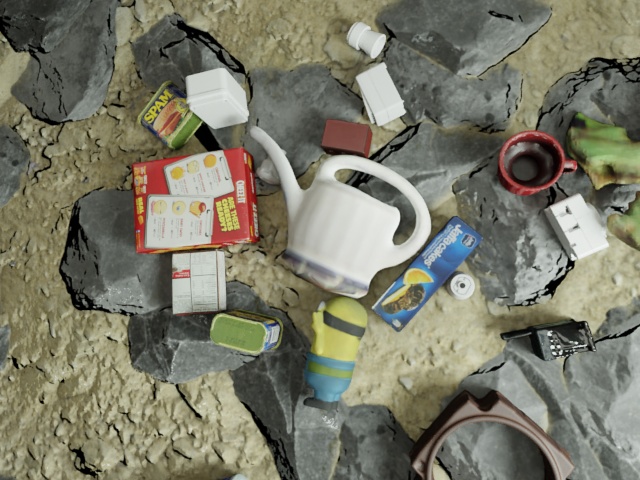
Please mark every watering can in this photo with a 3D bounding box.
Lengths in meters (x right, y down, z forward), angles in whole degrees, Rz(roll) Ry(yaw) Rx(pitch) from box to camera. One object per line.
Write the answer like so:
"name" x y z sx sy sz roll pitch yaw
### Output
"watering can" 0.003 -0.043 0.851 0.349 0.103 0.224 24 89 10

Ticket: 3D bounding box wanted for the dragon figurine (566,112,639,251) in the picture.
"dragon figurine" 0.503 -0.165 0.771 0.243 0.120 0.418 3 67 18
